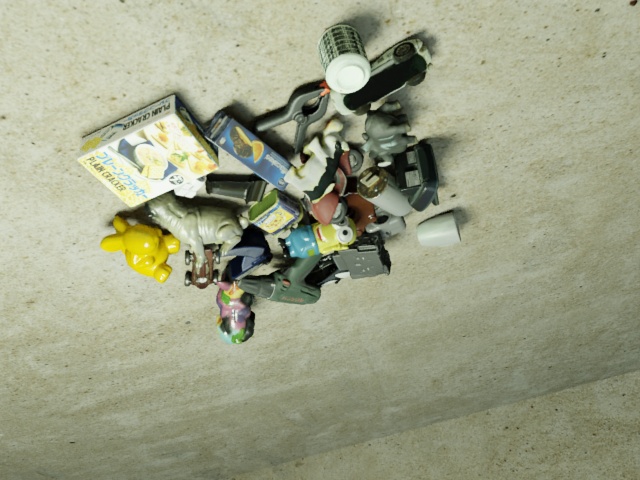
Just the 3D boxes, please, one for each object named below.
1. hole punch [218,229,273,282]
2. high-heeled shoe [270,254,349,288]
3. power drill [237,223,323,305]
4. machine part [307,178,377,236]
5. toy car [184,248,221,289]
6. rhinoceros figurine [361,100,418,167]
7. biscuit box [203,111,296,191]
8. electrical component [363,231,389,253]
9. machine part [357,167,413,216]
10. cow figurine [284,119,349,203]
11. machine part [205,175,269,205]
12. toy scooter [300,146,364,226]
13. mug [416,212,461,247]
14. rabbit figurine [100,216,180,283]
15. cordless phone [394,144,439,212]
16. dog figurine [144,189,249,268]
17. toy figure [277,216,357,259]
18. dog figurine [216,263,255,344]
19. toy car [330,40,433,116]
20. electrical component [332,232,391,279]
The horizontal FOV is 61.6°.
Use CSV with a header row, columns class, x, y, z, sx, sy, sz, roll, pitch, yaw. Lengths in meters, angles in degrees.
class,x,y,z,sx,sy,sz,roll,pitch,yaw
hole punch,-0.183,0.020,1.287,0.116,0.142,0.092,-30,115,1
high-heeled shoe,-0.009,0.075,1.442,0.249,0.086,0.145,2,139,-27
power drill,-0.070,0.066,1.341,0.232,0.086,0.207,24,96,-34
machine part,0.051,-0.071,1.290,0.179,0.056,0.179,-7,141,-6
toy car,-0.297,0.075,1.357,0.089,0.053,0.202,2,154,-14
rhinoceros figurine,0.136,-0.206,1.087,0.112,0.073,0.190,-25,165,7
biscuit box,-0.135,-0.175,1.084,0.202,0.059,0.063,33,93,-45
electrical component,0.140,0.007,1.409,0.094,0.063,0.021,22,131,-35
machine part,0.153,-0.107,1.222,0.079,0.079,0.243,-31,156,22
cow figurine,0.009,-0.161,1.089,0.098,0.068,0.167,39,88,-6
machine part,-0.185,-0.114,1.184,0.139,0.039,0.084,5,144,-24
toy scooter,0.007,-0.126,1.165,0.135,0.075,0.183,16,99,-14
mug,0.314,-0.018,1.424,0.107,0.081,0.109,-11,150,17
rabbit figurine,-0.396,0.005,1.201,0.162,0.122,0.173,26,163,-4
cordless phone,0.241,-0.112,1.217,0.089,0.147,0.184,-17,141,19
dog figurine,-0.271,-0.057,1.187,0.172,0.121,0.190,-36,128,-9
toy figure,-0.004,-0.007,1.244,0.180,0.089,0.082,-18,103,2
dog figurine,-0.226,0.166,1.423,0.108,0.191,0.219,0,157,-7
toy car,0.115,-0.304,1.014,0.202,0.056,0.073,-27,134,15
electrical component,0.104,0.042,1.367,0.134,0.058,0.114,-8,131,25
